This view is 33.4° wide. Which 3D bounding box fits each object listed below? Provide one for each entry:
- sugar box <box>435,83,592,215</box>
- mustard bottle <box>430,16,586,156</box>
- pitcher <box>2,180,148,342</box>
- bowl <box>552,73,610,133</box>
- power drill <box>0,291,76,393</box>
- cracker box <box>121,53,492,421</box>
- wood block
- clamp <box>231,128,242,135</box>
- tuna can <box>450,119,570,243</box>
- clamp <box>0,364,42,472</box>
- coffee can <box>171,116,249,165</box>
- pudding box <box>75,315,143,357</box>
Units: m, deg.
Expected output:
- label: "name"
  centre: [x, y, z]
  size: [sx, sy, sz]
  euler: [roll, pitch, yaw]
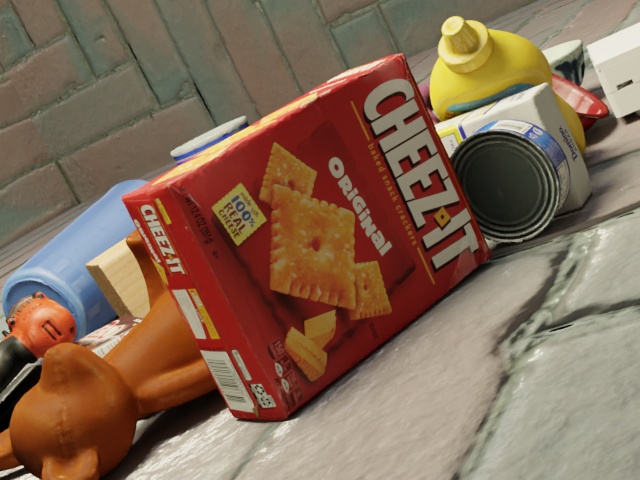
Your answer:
- label: "sugar box"
  centre: [0.114, -0.049, 0.834]
  size: [0.177, 0.093, 0.048]
  euler: [-18, 14, 34]
- label: "mustard bottle"
  centre: [0.142, -0.116, 0.860]
  size: [0.096, 0.191, 0.058]
  euler: [-14, 57, 24]
- label: "pitcher"
  centre: [-0.248, 0.034, 1.241]
  size: [0.149, 0.145, 0.242]
  euler: [-34, 9, 31]
- label: "bowl"
  centre: [0.187, -0.127, 1.008]
  size: [0.162, 0.055, 0.162]
  euler: [16, 24, -8]
- label: "power drill"
  centre: [-0.310, 0.123, 0.981]
  size: [0.187, 0.057, 0.185]
  euler: [-47, 14, -16]
- label: "cracker box"
  centre: [0.001, -0.007, 0.703]
  size: [0.213, 0.164, 0.072]
  euler: [-34, 15, -34]
- label: "wood block"
  centre: [-0.125, 0.005, 1.094]
  size: [0.206, 0.090, 0.091]
  euler: [-35, 11, -18]
- label: "clamp"
  centre: [-0.020, -0.079, 1.184]
  size: [0.164, 0.036, 0.210]
  euler: [1, 28, -3]
- label: "tuna can"
  centre: [0.136, -0.043, 0.770]
  size: [0.086, 0.086, 0.033]
  euler: [-18, 12, 36]
- label: "clamp"
  centre: [-0.270, 0.161, 0.831]
  size: [0.171, 0.039, 0.120]
  euler: [-26, 23, -7]
- label: "coffee can"
  centre: [-0.107, -0.067, 1.311]
  size: [0.103, 0.140, 0.103]
  euler: [-25, 10, 5]
- label: "pudding box"
  centre: [-0.198, 0.105, 0.971]
  size: [0.090, 0.039, 0.114]
  euler: [-30, 11, -19]
